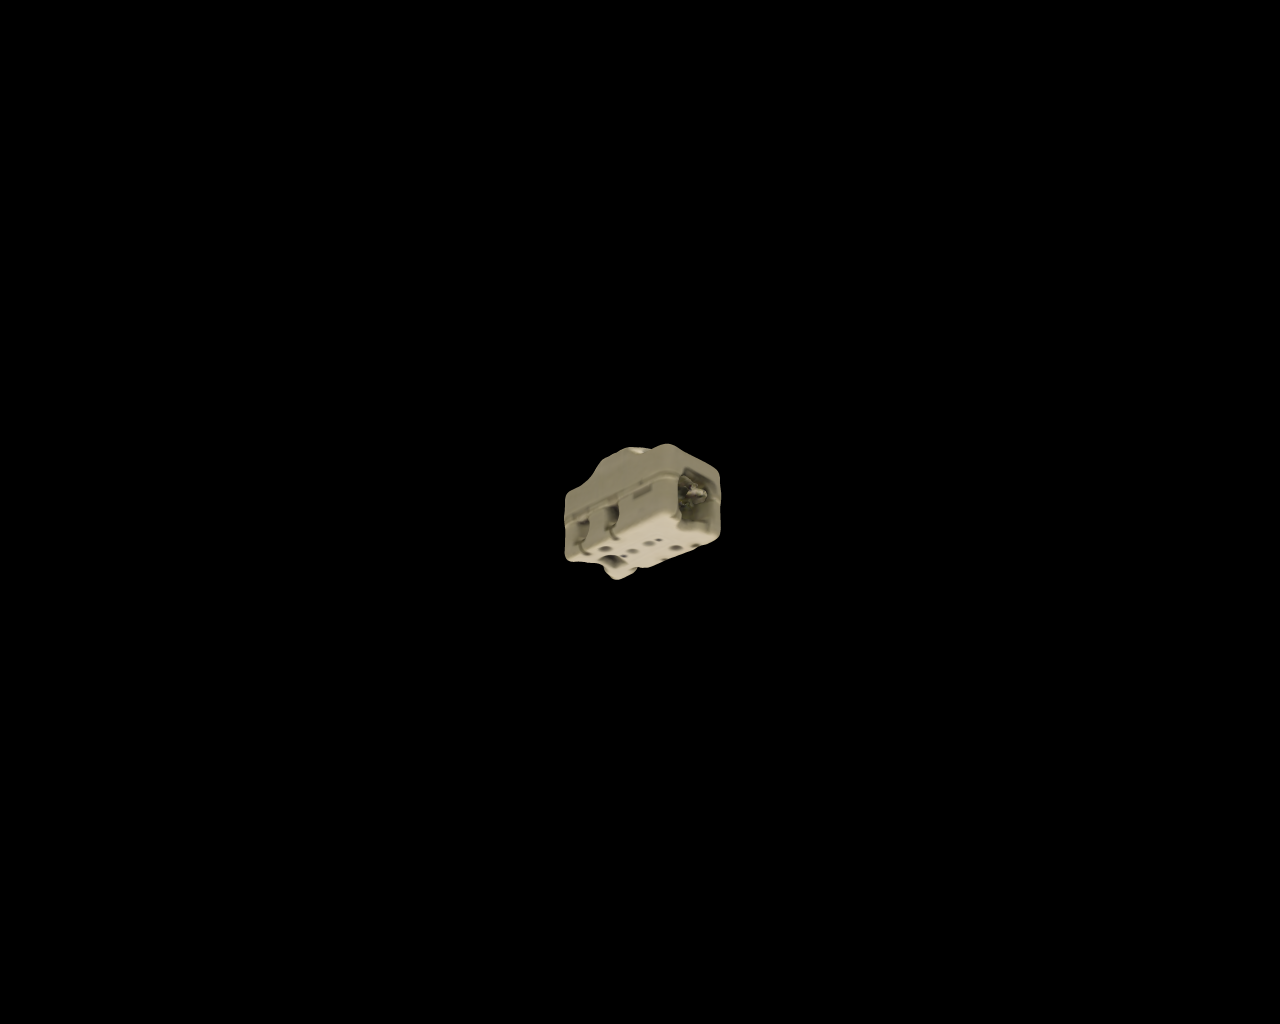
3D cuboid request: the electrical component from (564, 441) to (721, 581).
[{"bbox_3d":[0.001,-0.003,0.650,0.089,0.056,0.050,-25,-37,38],"label":"electrical component"}]
